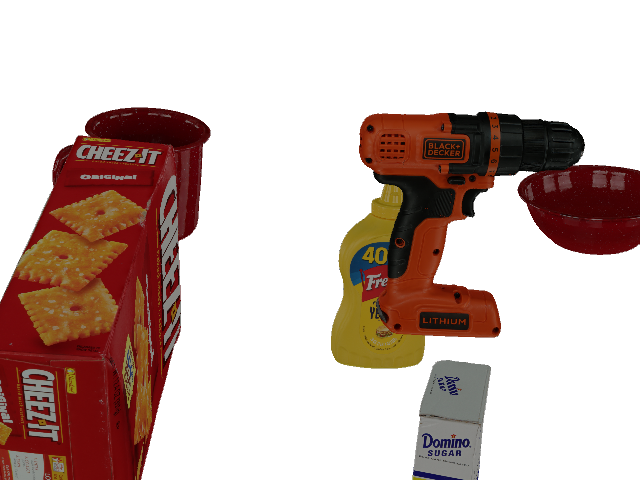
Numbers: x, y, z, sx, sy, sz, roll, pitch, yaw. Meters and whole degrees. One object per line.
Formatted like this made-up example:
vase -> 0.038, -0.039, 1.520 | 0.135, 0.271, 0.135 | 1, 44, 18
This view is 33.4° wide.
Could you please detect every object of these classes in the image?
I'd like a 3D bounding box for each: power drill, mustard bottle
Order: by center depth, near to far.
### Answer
power drill -> 0.121, -0.015, 0.890 | 0.184, 0.188, 0.057 | 2, 15, -1
mustard bottle -> 0.066, 0.034, 1.089 | 0.096, 0.192, 0.058 | 3, 16, -7

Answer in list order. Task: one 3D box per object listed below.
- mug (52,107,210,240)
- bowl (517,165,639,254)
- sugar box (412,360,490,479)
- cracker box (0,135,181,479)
mug -> -0.144, -0.047, 0.810 | 0.117, 0.081, 0.093 | -4, 27, -20
bowl -> 0.285, -0.028, 1.106 | 0.162, 0.055, 0.162 | -2, 23, 1
sugar box -> 0.082, 0.178, 0.720 | 0.048, 0.176, 0.093 | 5, 17, 11
cracker box -> -0.131, 0.060, 0.635 | 0.072, 0.164, 0.213 | 5, 34, 0
